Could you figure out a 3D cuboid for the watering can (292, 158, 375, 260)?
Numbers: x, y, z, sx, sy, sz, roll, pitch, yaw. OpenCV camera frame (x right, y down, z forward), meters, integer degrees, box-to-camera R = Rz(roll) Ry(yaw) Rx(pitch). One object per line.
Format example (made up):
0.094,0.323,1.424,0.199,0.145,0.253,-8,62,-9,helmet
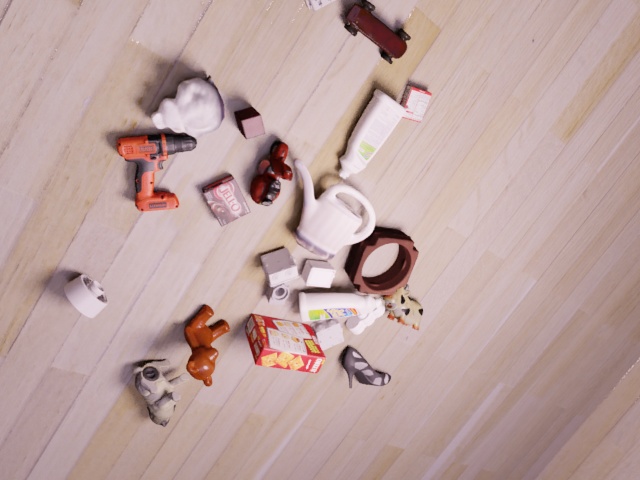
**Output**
0.004,-0.073,1.447,0.344,0.106,0.223,31,102,-32,watering can

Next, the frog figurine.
-0.307,-0.301,1.190,0.161,0.125,0.134,-22,143,-25,frog figurine
